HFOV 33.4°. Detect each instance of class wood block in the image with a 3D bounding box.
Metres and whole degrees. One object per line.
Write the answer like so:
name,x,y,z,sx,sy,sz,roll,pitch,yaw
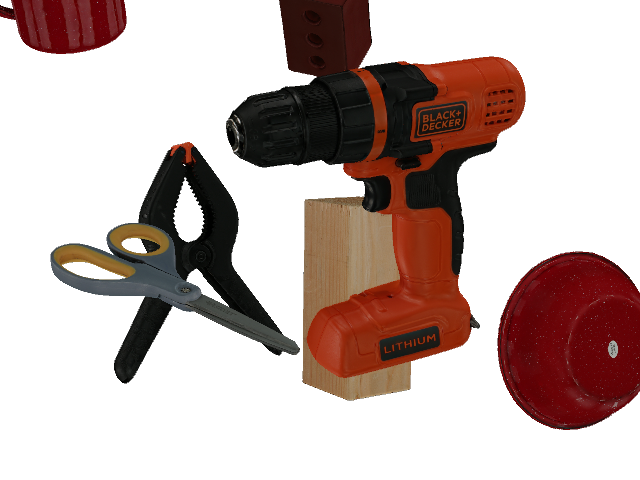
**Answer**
wood block,0.040,0.059,1.166,0.090,0.206,0.091,-4,9,-36

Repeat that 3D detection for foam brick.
foam brick,0.005,-0.166,0.802,0.053,0.051,0.078,15,-35,18

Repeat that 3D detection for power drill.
power drill,0.032,-0.013,0.634,0.184,0.188,0.057,-11,32,-23

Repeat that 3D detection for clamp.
clamp,-0.105,0.019,0.956,0.164,0.210,0.036,1,-1,-32

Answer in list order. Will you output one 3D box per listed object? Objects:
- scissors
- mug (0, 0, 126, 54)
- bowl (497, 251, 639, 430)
scissors,-0.091,0.027,0.740,0.202,0.016,0.096,14,32,17
mug,-0.201,-0.190,0.788,0.117,0.081,0.093,-2,36,1
bowl,0.238,0.091,0.935,0.161,0.162,0.055,0,2,-22
